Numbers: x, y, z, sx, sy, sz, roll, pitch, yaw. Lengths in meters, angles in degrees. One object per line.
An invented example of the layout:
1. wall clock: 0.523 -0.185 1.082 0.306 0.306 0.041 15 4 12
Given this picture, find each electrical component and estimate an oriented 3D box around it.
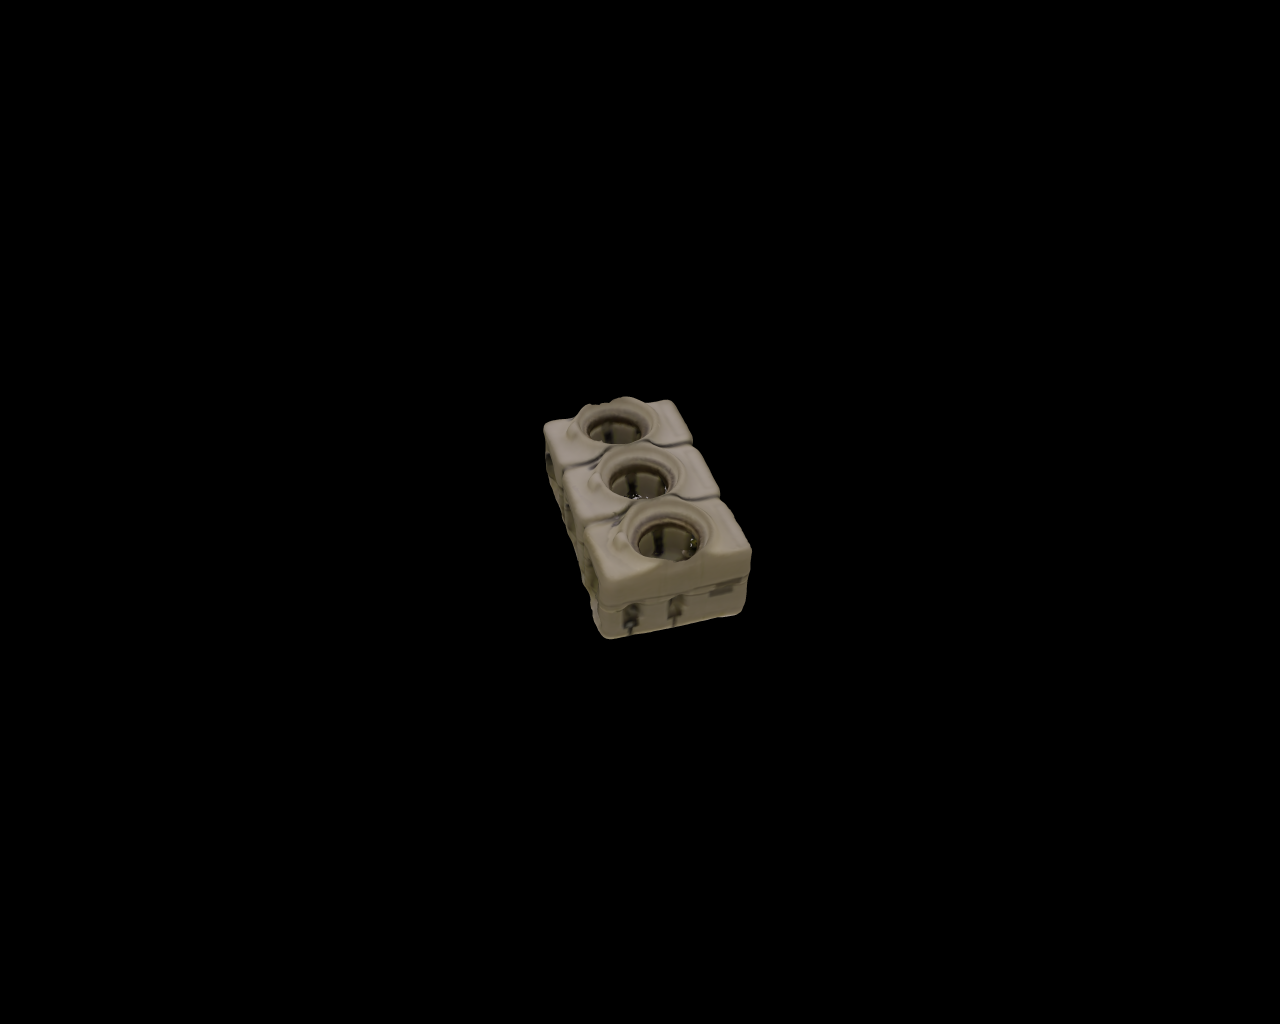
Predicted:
1. electrical component: 0.001 -0.003 0.650 0.089 0.061 0.150 -11 43 -12
